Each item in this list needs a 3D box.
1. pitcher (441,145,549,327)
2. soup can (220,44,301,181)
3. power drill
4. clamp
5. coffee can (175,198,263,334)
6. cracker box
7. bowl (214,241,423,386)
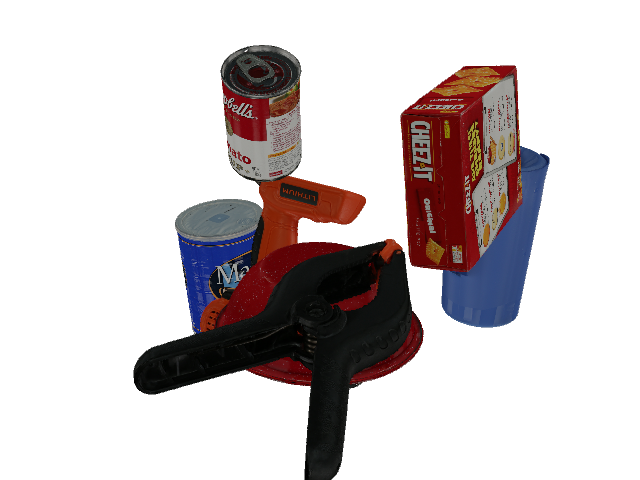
[{"bbox_3d":[0.220,-0.007,1.445,0.149,0.243,0.145,5,23,3],"label":"pitcher"},{"bbox_3d":[-0.050,-0.110,0.932,0.068,0.068,0.102,0,-42,0],"label":"soup can"},{"bbox_3d":[-0.018,0.037,1.033,0.185,0.187,0.057,17,1,26],"label":"power drill"},{"bbox_3d":[0.002,0.057,0.562,0.120,0.039,0.171,36,52,28],"label":"clamp"},{"bbox_3d":[-0.110,0.035,1.253,0.103,0.140,0.103,-5,26,2],"label":"coffee can"},{"bbox_3d":[0.152,-0.083,1.124,0.072,0.164,0.213,4,22,25],"label":"cracker box"},{"bbox_3d":[0.000,0.045,0.811,0.162,0.055,0.162,1,25,-1],"label":"bowl"}]
